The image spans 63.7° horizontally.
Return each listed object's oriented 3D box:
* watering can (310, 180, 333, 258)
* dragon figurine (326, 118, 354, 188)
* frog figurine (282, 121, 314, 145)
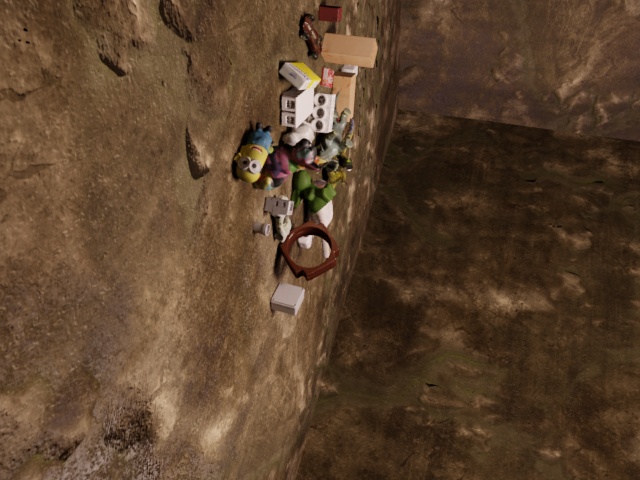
[{"bbox_3d":[0.007,-0.113,2.240,0.104,0.356,0.219,-9,-40,1],"label":"watering can"},{"bbox_3d":[0.077,-0.363,2.459,0.122,0.413,0.242,20,-8,-11],"label":"dragon figurine"},{"bbox_3d":[-0.079,-0.351,1.834,0.137,0.162,0.121,12,-32,-44],"label":"frog figurine"}]
